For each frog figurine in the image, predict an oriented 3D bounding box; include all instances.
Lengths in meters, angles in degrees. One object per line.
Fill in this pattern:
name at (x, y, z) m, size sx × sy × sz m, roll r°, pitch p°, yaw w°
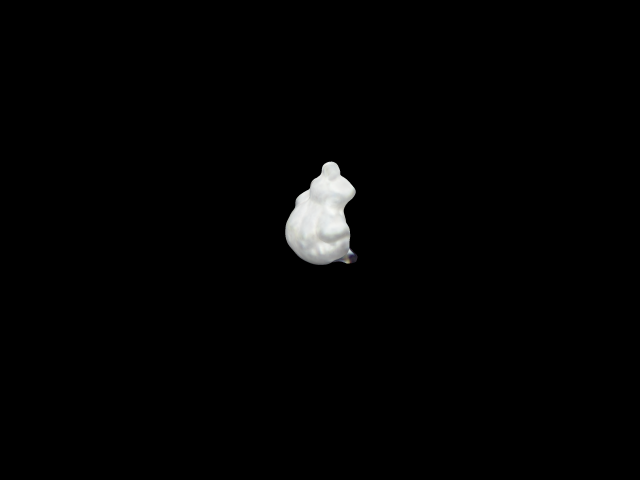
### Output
frog figurine at (0.003, -0.043, 0.850) m, size 0.123 × 0.155 × 0.140 m, roll -11°, pitch 41°, yaw -13°
